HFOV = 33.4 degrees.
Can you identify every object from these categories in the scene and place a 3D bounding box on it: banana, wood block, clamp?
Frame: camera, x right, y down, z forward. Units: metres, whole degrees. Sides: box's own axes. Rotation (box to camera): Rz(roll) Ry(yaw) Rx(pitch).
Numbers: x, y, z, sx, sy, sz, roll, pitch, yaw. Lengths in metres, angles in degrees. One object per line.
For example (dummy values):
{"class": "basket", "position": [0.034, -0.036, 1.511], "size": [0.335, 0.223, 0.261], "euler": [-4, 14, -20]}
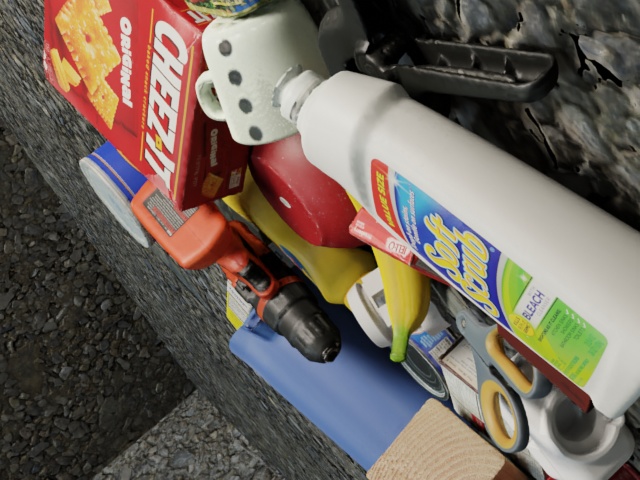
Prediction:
{"class": "banana", "position": [0.043, -0.013, 0.770], "size": [0.198, 0.037, 0.069], "euler": [68, -157, -15]}
{"class": "wood block", "position": [0.139, 0.229, 0.937], "size": [0.091, 0.090, 0.205], "euler": [38, 177, 40]}
{"class": "clamp", "position": [0.034, -0.114, 0.589], "size": [0.164, 0.036, 0.210], "euler": [47, 166, -1]}

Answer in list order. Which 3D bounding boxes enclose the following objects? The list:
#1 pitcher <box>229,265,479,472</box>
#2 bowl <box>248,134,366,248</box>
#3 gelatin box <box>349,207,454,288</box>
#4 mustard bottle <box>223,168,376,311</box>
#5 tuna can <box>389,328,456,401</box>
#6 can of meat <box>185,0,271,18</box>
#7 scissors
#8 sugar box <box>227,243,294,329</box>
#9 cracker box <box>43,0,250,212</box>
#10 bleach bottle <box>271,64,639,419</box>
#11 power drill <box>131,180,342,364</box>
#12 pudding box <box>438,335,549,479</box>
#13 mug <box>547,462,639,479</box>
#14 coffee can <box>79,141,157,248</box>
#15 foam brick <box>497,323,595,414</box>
{"class": "pitcher", "position": [0.041, 0.139, 1.066], "size": [0.243, 0.149, 0.145], "euler": [43, 149, 15]}
{"class": "bowl", "position": [-0.009, -0.047, 0.856], "size": [0.162, 0.055, 0.162], "euler": [47, 166, 15]}
{"class": "gelatin box", "position": [0.074, 0.009, 0.724], "size": [0.089, 0.030, 0.073], "euler": [24, -177, -37]}
{"class": "mustard bottle", "position": [-0.007, 0.002, 0.957], "size": [0.192, 0.058, 0.096], "euler": [43, -179, 22]}
{"class": "tuna can", "position": [0.097, 0.102, 0.952], "size": [0.086, 0.033, 0.086], "euler": [46, 165, 16]}
{"class": "can of meat", "position": [-0.071, -0.192, 0.679], "size": [0.102, 0.057, 0.084], "euler": [28, 156, 55]}
{"class": "scissors", "position": [0.109, 0.080, 0.759], "size": [0.202, 0.016, 0.096], "euler": [-143, 53, -68]}
{"class": "sugar box", "position": [-0.057, 0.050, 1.172], "size": [0.048, 0.093, 0.176], "euler": [47, 165, 11]}
{"class": "cracker box", "position": [-0.140, -0.150, 0.846], "size": [0.214, 0.071, 0.164], "euler": [42, 138, 31]}
{"class": "bleach bottle", "position": [0.079, -0.012, 0.574], "size": [0.251, 0.068, 0.102], "euler": [36, 157, 16]}
{"class": "power drill", "position": [-0.070, 0.022, 0.928], "size": [0.185, 0.057, 0.187], "euler": [43, 179, 35]}
{"class": "pudding box", "position": [0.153, 0.139, 0.872], "size": [0.114, 0.039, 0.090], "euler": [37, 162, 35]}
{"class": "mug", "position": [0.211, 0.222, 0.815], "size": [0.117, 0.081, 0.093], "euler": [51, 166, -4]}
{"class": "coffee can", "position": [-0.139, -0.075, 1.006], "size": [0.103, 0.140, 0.103], "euler": [46, 165, 15]}
{"class": "foam brick", "position": [0.150, 0.054, 0.636], "size": [0.078, 0.051, 0.053], "euler": [44, 165, 25]}
